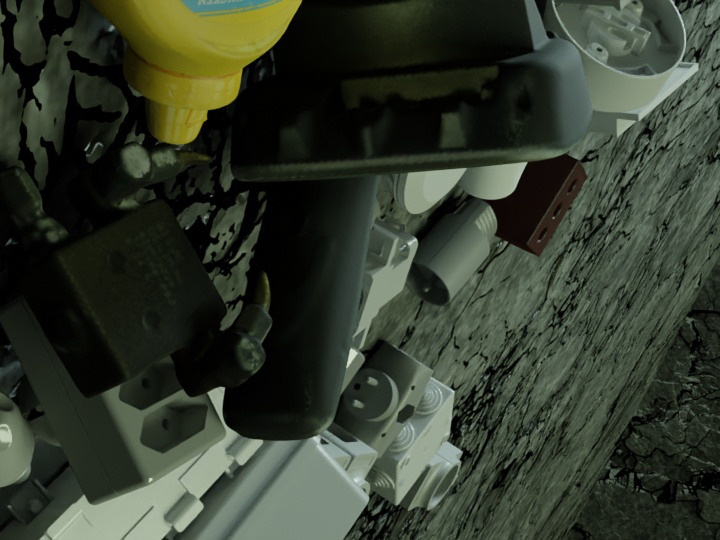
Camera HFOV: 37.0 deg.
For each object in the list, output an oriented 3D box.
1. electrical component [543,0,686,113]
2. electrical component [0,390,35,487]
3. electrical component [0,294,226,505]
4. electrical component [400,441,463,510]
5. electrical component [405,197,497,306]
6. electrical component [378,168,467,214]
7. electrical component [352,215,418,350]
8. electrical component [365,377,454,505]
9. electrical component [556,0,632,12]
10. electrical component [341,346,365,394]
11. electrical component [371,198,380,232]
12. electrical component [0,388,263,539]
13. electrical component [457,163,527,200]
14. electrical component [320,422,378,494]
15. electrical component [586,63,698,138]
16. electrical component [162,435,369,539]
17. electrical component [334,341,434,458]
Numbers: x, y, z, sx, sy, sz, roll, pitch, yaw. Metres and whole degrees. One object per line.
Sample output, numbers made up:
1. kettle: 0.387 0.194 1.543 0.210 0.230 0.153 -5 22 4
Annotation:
1. electrical component: 0.168 -0.157 0.723 0.099 0.099 0.064 -45 162 -31
2. electrical component: -0.143 0.069 0.418 0.035 0.035 0.061 -50 161 -20
3. electrical component: -0.108 0.047 0.424 0.076 0.083 0.047 -26 -179 36
4. electrical component: 0.055 0.183 0.993 0.050 0.056 0.089 -63 159 11
5. electrical component: 0.069 -0.017 0.762 0.081 0.043 0.043 -48 157 -27
6. electrical component: 0.031 -0.075 0.586 0.080 0.051 0.080 -47 157 -28
7. electrical component: 0.000 0.000 0.636 0.064 0.042 0.081 -37 152 -51
8. electrical component: 0.036 0.139 0.901 0.099 0.048 0.099 -49 157 -27
9. electrical component: 0.169 -0.220 0.677 0.121 0.079 0.063 -44 133 -34
10. electrical component: -0.031 0.069 0.662 0.078 0.040 0.040 -54 159 -11
11. electrical component: -0.015 -0.026 0.571 0.046 0.040 0.040 -39 153 -54
12. electrical component: -0.103 0.091 0.480 0.121 0.063 0.078 -46 115 -29
13. electrical component: 0.100 -0.099 0.718 0.079 0.044 0.077 -42 154 -37
14. electrical component: -0.067 0.192 0.724 0.186 0.060 0.105 -60 159 4
15. electrical component: 0.206 -0.157 0.847 0.121 0.079 0.063 -37 129 -44
16. electrical component: -0.059 0.133 0.519 0.078 0.057 0.113 -31 -167 47
17. electrical component: 0.012 0.093 0.786 0.077 0.043 0.079 -58 159 -2
